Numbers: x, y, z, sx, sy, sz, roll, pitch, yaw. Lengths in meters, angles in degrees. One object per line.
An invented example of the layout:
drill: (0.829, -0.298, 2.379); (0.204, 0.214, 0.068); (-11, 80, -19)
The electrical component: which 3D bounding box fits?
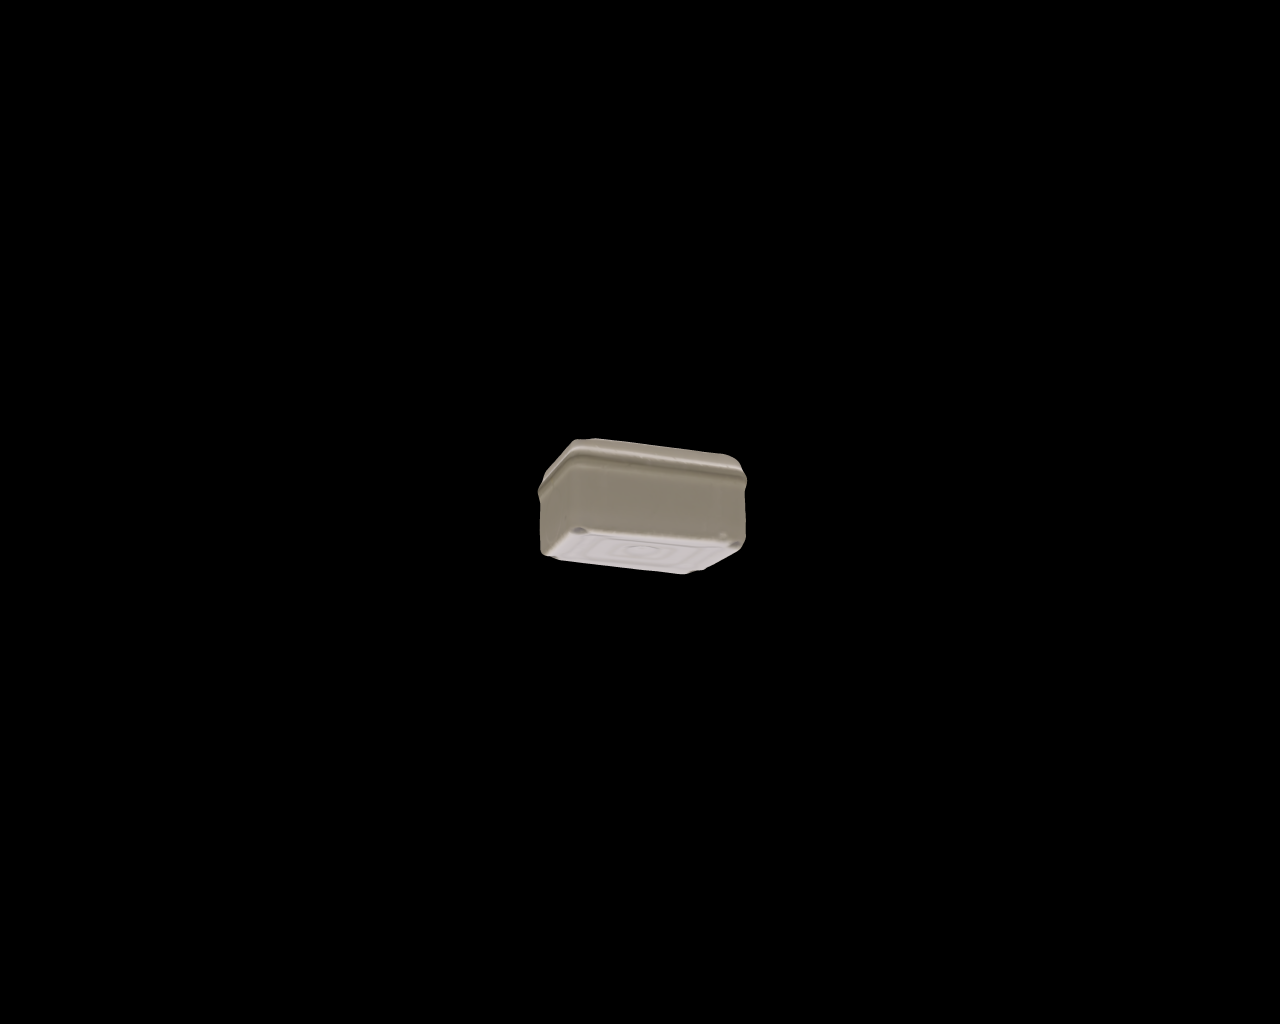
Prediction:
electrical component: (0.001, -0.003, 0.650); (0.113, 0.057, 0.078); (7, -19, -20)
